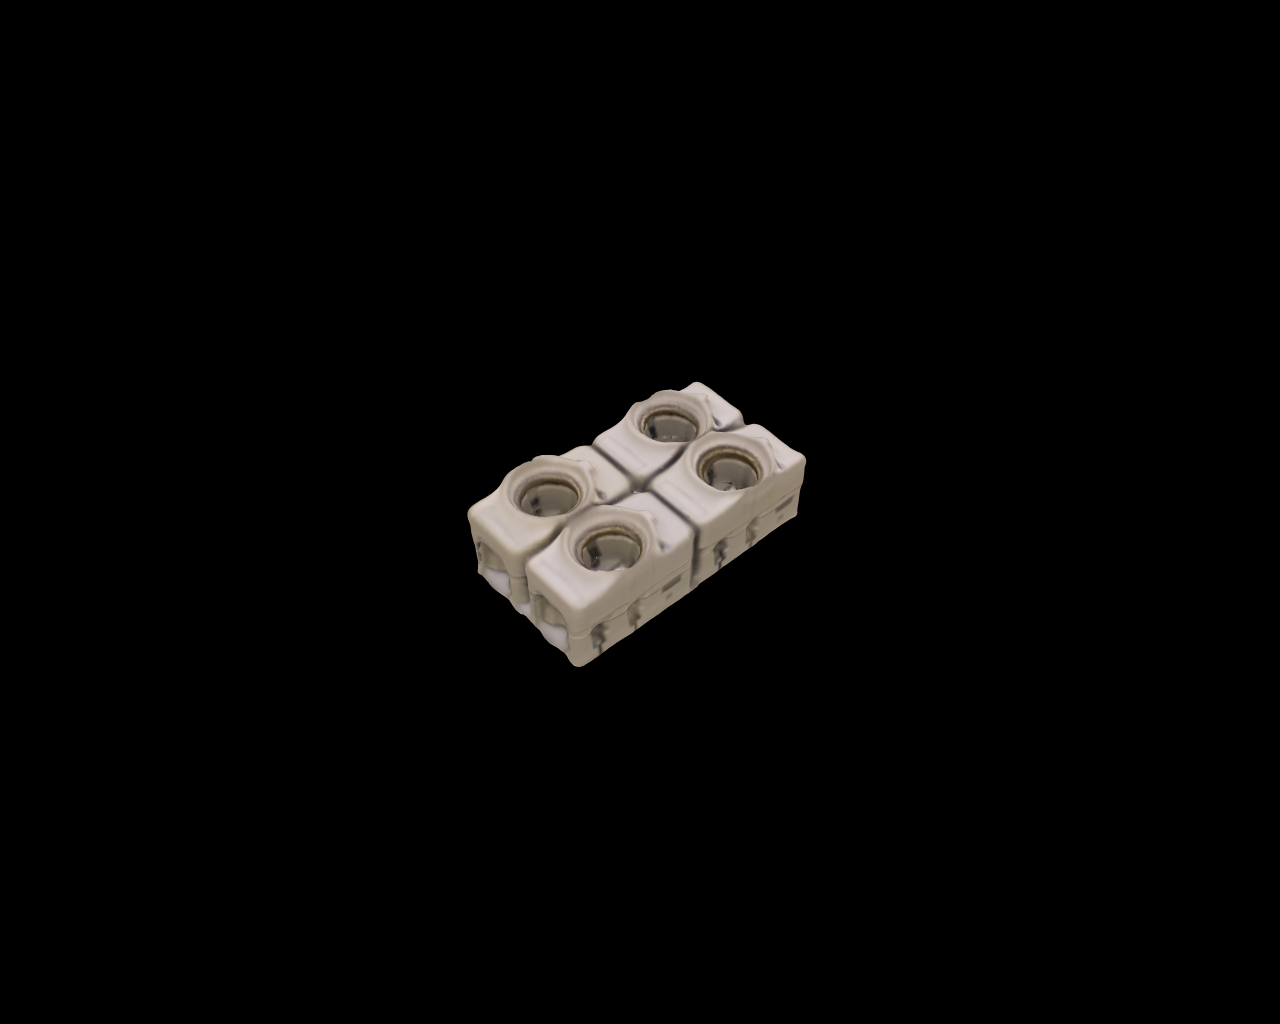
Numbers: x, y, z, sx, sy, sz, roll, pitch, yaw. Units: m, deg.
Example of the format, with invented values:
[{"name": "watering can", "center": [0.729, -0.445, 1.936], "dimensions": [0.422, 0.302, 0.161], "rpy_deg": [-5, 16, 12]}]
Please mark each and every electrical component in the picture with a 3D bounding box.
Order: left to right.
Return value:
[{"name": "electrical component", "center": [0.001, -0.003, 0.650], "dimensions": [0.186, 0.060, 0.105], "rpy_deg": [-32, 54, -27]}]
